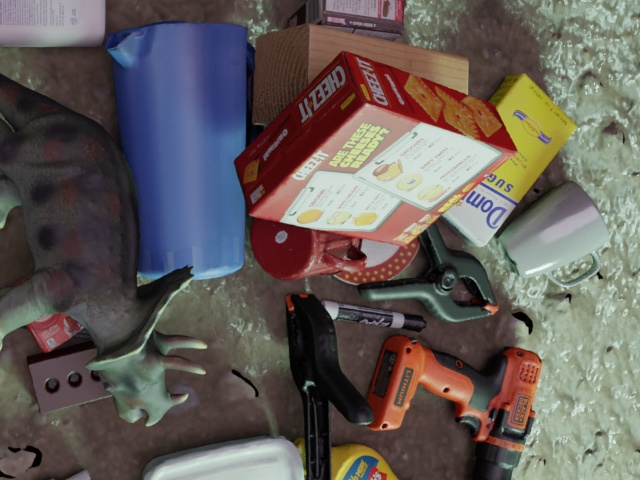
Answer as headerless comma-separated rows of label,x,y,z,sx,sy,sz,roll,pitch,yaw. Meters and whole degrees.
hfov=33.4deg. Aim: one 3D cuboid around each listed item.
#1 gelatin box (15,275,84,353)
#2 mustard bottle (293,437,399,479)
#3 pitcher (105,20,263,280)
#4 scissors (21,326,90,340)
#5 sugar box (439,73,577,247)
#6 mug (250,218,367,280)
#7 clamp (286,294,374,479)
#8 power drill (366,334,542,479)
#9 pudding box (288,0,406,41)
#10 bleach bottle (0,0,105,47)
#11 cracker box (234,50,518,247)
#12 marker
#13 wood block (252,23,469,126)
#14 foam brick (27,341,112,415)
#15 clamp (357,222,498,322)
gelatin box,-0.249,0.057,1.038,0.089,0.030,0.073,-33,95,-24
mustard bottle,0.044,0.274,1.133,0.191,0.058,0.096,42,63,-14
pitcher,-0.124,-0.089,1.039,0.149,0.145,0.243,-3,97,-5
scissors,-0.328,0.087,1.031,0.201,0.016,0.096,30,81,-16
sugar box,0.193,-0.087,1.173,0.093,0.048,0.176,40,80,-16
mug,-0.007,0.001,1.064,0.081,0.117,0.093,-12,130,-57
clamp,-0.003,0.147,1.074,0.036,0.210,0.165,1,133,-20
power drill,0.144,0.191,1.165,0.187,0.057,0.184,18,83,-20
pudding box,0.025,-0.217,1.079,0.090,0.114,0.039,3,87,-18
bleach bottle,-0.329,-0.233,0.994,0.250,0.068,0.102,0,90,-15
cracker box,0.053,-0.078,0.992,0.213,0.164,0.072,11,48,-43
marker,0.059,0.083,1.152,0.121,0.020,0.020,10,89,-18
wood block,0.043,-0.150,1.065,0.205,0.091,0.090,3,89,-37
foam brick,-0.242,0.132,1.042,0.078,0.051,0.053,-14,97,-17
clamp,0.119,0.046,1.146,0.171,0.039,0.120,41,88,-26
